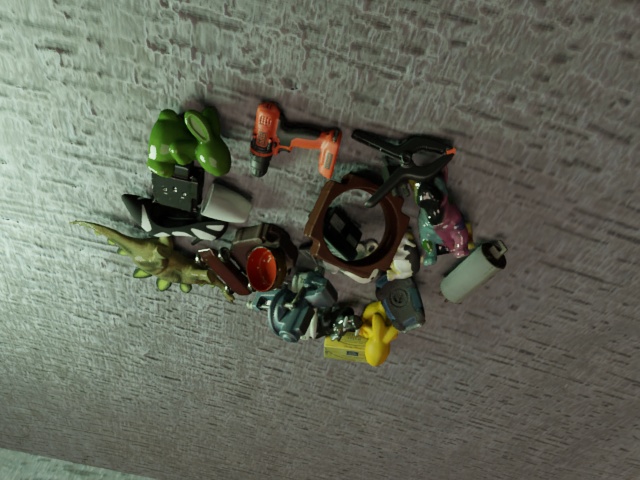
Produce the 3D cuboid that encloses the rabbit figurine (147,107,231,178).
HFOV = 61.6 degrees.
[{"bbox_3d":[-0.259,-0.203,1.137,0.170,0.121,0.159,21,115,10],"label":"rabbit figurine"}]

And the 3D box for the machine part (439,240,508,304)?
[{"bbox_3d":[0.377,0.085,1.330,0.079,0.079,0.243,25,134,-14],"label":"machine part"}]

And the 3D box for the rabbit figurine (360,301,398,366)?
[{"bbox_3d":[0.172,0.260,1.482,0.122,0.173,0.162,21,140,-4],"label":"rabbit figurine"}]

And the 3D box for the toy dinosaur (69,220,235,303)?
[{"bbox_3d":[-0.433,0.048,1.436,0.471,0.105,0.198,35,135,-17],"label":"toy dinosaur"}]

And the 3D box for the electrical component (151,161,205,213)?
[{"bbox_3d":[-0.334,-0.135,1.260,0.115,0.058,0.134,11,136,-3],"label":"electrical component"}]

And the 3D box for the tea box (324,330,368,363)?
[{"bbox_3d":[0.100,0.302,1.591,0.170,0.098,0.068,4,136,5],"label":"tea box"}]

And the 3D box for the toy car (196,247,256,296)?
[{"bbox_3d":[-0.238,0.077,1.389,0.089,0.053,0.202,-8,137,30],"label":"toy car"}]

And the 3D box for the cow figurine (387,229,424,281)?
[{"bbox_3d":[0.206,0.027,1.311,0.098,0.068,0.167,-3,138,5],"label":"cow figurine"}]

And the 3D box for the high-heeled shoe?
[{"bbox_3d":[-0.351,-0.067,1.319,0.248,0.086,0.145,34,128,-28],"label":"high-heeled shoe"}]

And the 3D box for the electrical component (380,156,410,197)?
[{"bbox_3d":[0.162,-0.136,1.156,0.063,0.094,0.021,-3,159,-42],"label":"electrical component"}]

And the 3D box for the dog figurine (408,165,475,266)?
[{"bbox_3d":[0.265,-0.066,1.189,0.109,0.191,0.219,-12,98,26],"label":"dog figurine"}]

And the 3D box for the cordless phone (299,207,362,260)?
[{"bbox_3d":[-0.003,-0.004,1.324,0.184,0.089,0.146,-10,136,46],"label":"cordless phone"}]

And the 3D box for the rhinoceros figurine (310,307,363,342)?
[{"bbox_3d":[0.036,0.236,1.527,0.190,0.112,0.073,-17,128,37],"label":"rhinoceros figurine"}]

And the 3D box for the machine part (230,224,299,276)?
[{"bbox_3d":[-0.146,0.036,1.398,0.179,0.056,0.179,6,137,6],"label":"machine part"}]

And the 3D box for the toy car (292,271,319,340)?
[{"bbox_3d":[-0.041,0.182,1.478,0.074,0.056,0.201,4,105,10],"label":"toy car"}]

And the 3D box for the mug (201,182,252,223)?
[{"bbox_3d":[-0.224,-0.077,1.286,0.107,0.081,0.109,21,159,-18],"label":"mug"}]

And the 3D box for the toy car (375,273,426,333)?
[{"bbox_3d":[0.220,0.158,1.412,0.109,0.161,0.103,-28,170,16],"label":"toy car"}]

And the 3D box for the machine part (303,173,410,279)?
[{"bbox_3d":[0.079,-0.031,1.191,0.201,0.087,0.201,24,90,-15],"label":"machine part"}]

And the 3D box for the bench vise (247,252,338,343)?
[{"bbox_3d":[-0.083,0.153,1.372,0.241,0.223,0.128,-1,150,35],"label":"bench vise"}]
